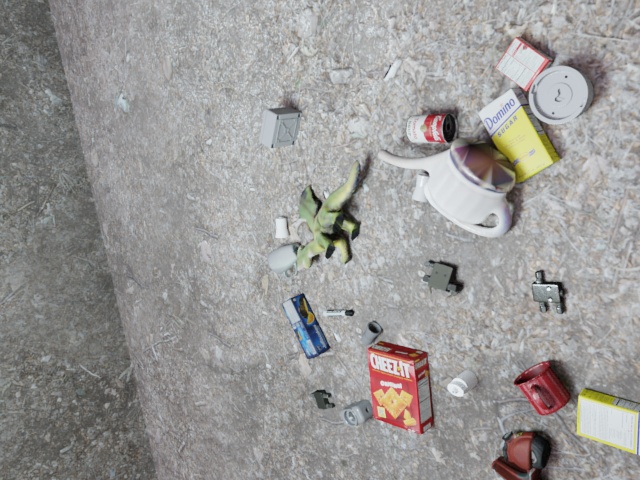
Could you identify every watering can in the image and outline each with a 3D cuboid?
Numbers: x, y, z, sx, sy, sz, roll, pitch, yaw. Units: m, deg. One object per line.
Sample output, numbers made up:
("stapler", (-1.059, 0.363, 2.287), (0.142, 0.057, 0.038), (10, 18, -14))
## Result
("watering can", (0.287, -0.142, 1.144), (0.106, 0.350, 0.219), (-43, -14, -29))

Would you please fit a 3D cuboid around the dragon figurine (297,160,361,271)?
("dragon figurine", (0.005, -0.075, 1.497), (0.122, 0.403, 0.246), (-6, 30, -39))
